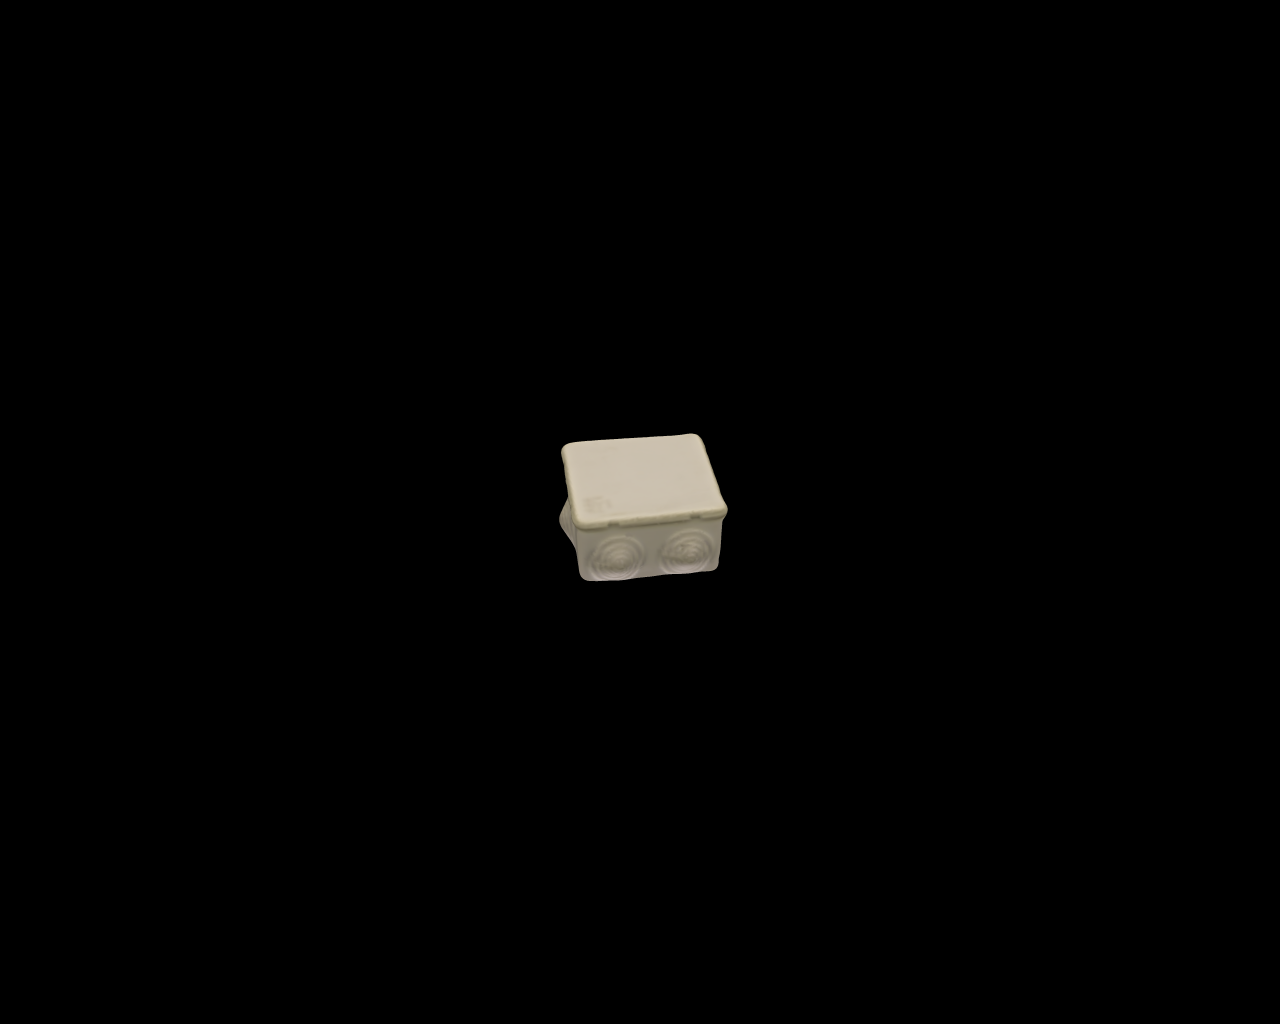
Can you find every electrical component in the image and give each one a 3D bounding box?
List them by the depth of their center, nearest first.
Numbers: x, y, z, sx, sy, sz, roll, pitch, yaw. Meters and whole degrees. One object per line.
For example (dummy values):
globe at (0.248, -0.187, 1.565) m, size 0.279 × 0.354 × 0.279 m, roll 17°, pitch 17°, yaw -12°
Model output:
electrical component at (0.001, -0.003, 0.650) m, size 0.100 × 0.048 × 0.100 m, roll -5°, pitch 36°, yaw -7°
